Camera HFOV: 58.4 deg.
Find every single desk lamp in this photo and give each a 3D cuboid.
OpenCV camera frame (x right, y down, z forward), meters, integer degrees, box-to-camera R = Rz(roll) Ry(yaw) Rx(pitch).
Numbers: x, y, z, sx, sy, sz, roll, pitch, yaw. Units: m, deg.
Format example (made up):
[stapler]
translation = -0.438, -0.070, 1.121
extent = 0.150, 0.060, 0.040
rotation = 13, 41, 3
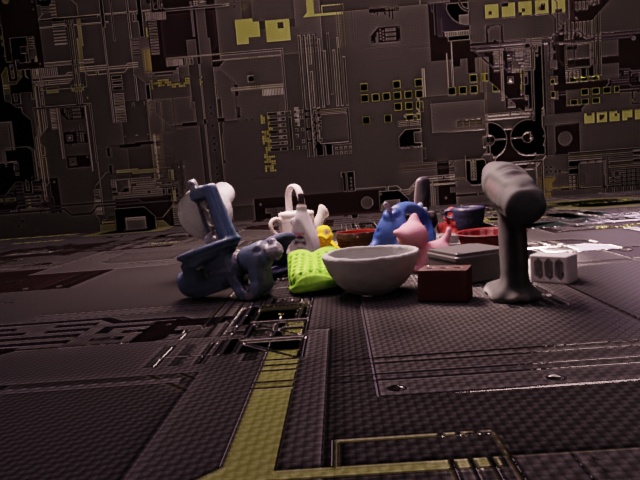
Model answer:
[desk lamp]
translation = -0.243, -0.029, 1.358
extent = 0.117, 0.213, 0.203
rotation = -3, 6, 10

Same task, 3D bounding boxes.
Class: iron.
[iron]
translation = 0.214, -0.028, 1.351
extent = 0.118, 0.141, 0.259
rotation = 0, 8, 36

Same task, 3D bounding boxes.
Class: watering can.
[watering can]
translation = -0.060, -0.060, 1.608
extent = 0.100, 0.194, 0.173
rotation = 1, 8, 41

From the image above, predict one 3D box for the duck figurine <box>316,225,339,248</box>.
[duck figurine]
translation = 0.013, 0.005, 1.449
extent = 0.077, 0.086, 0.105
rotation = -2, 6, 19

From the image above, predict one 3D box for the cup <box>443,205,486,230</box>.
[cup]
translation = 0.403, -0.046, 1.601
extent = 0.117, 0.095, 0.092
rotation = -1, 7, 30

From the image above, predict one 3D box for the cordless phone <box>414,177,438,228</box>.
[cordless phone]
translation = 0.272, -0.087, 1.656
extent = 0.093, 0.185, 0.148
rotation = 1, 9, 44

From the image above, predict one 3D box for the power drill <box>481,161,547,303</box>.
[power drill]
translation = 0.287, -0.017, 0.875
extent = 0.075, 0.208, 0.230
rotation = -4, 6, 5

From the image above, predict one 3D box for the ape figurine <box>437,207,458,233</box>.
[ape figurine]
translation = 0.380, -0.050, 1.663
extent = 0.076, 0.092, 0.077
rotation = -7, 7, -25

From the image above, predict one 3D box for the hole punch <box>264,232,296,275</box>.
[hole punch]
translation = -0.115, 0.030, 1.287
extent = 0.100, 0.091, 0.109
rotation = 0, 7, 34

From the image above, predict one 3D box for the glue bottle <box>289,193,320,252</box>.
[glue bottle]
translation = -0.041, -0.027, 1.380
extent = 0.077, 0.173, 0.037
rotation = -1, 7, 31

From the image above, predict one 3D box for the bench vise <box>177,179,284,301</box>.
[bench vise]
translation = -0.166, -0.004, 1.036
extent = 0.207, 0.220, 0.121
rotation = -4, 6, 4

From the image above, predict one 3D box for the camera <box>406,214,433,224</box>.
[camera]
translation = 0.222, -0.027, 1.523
extent = 0.143, 0.101, 0.137
rotation = -3, 6, 18

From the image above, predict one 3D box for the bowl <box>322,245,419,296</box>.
[bowl]
translation = 0.088, 0.055, 0.982
extent = 0.167, 0.075, 0.167
rotation = -4, 6, 1

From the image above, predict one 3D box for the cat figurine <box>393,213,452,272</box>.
[cat figurine]
translation = 0.211, 0.004, 1.167
extent = 0.128, 0.118, 0.067
rotation = -5, 6, -3
